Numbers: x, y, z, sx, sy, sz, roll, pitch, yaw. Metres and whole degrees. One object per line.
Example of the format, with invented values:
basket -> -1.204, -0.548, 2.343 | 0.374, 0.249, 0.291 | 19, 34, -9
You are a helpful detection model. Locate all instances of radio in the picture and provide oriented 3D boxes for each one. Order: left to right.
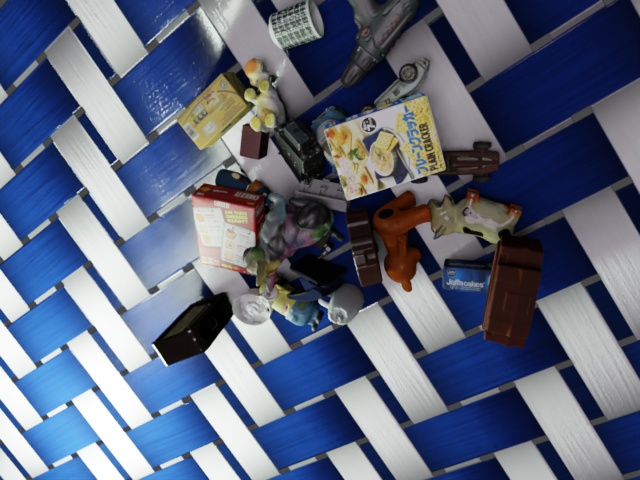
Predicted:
radio -> -0.318, 0.224, 1.394 | 0.131, 0.230, 0.073 | -22, 104, 19

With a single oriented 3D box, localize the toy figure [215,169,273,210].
toy figure -> -0.181, -0.127, 1.321 | 0.154, 0.064, 0.058 | 23, 78, 4

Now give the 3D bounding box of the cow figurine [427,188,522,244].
cow figurine -> 0.328, -0.046, 1.180 | 0.195, 0.085, 0.127 | 20, 107, 9

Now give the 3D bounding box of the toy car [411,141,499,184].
toy car -> 0.283, -0.167, 1.167 | 0.202, 0.053, 0.089 | 3, 106, 18

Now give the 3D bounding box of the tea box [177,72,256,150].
tea box -> -0.245, -0.305, 1.273 | 0.170, 0.068, 0.098 | -34, 96, 24

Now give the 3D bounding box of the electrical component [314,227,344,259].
electrical component -> -0.003, -0.005, 1.315 | 0.102, 0.045, 0.078 | 39, 117, 2

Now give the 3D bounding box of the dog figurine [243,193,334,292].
dog figurine -> -0.079, 0.014, 1.241 | 0.192, 0.108, 0.219 | 12, 80, 21

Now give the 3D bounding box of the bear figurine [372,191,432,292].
bear figurine -> 0.196, 0.009, 1.225 | 0.132, 0.120, 0.195 | -28, 119, -4

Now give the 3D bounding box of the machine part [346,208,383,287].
machine part -> 0.102, 0.016, 1.218 | 0.056, 0.179, 0.179 | -12, 105, 7

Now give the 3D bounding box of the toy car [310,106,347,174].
toy car -> 0.045, -0.216, 1.196 | 0.109, 0.103, 0.161 | -36, 97, 24

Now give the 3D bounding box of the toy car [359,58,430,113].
toy car -> 0.156, -0.306, 1.145 | 0.201, 0.073, 0.056 | -42, 90, 25

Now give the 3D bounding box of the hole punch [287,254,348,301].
hole punch -> -0.011, 0.105, 1.313 | 0.116, 0.142, 0.092 | 22, 113, 24

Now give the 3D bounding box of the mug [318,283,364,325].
mug -> 0.048, 0.157, 1.322 | 0.110, 0.107, 0.080 | 22, 112, 7

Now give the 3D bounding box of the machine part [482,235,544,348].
machine part -> 0.383, 0.097, 1.077 | 0.087, 0.201, 0.200 | 10, 104, 18

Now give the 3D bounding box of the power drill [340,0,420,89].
power drill -> 0.073, -0.463, 1.114 | 0.232, 0.086, 0.207 | -40, 90, 23

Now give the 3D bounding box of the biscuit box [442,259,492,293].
biscuit box -> 0.381, 0.084, 1.217 | 0.203, 0.063, 0.059 | 3, 108, 16

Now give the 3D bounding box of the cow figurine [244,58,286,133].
cow figurine -> -0.119, -0.325, 1.224 | 0.068, 0.098, 0.167 | -13, 86, 27

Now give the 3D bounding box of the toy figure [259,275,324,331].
toy figure -> -0.075, 0.160, 1.378 | 0.180, 0.089, 0.082 | 31, 102, -4

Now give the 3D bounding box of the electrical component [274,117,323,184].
electrical component -> -0.047, -0.204, 1.199 | 0.058, 0.134, 0.115 | -37, 69, -14
